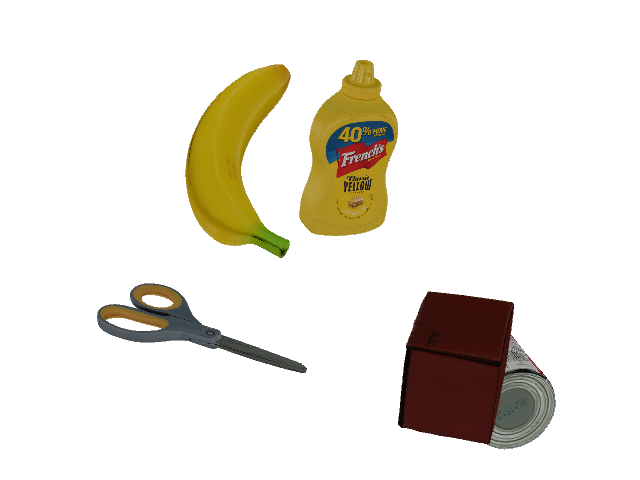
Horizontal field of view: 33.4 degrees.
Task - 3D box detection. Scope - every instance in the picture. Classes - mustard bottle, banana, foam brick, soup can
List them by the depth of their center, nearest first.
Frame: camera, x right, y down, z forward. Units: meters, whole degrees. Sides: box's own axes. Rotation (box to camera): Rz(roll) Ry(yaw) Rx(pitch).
[{"bbox_3d":[0.077,0.069,0.602,0.053,0.051,0.078,8,22,13],"label":"foam brick"},{"bbox_3d":[-0.057,-0.060,0.734,0.069,0.198,0.037,11,-45,-12],"label":"banana"},{"bbox_3d":[0.129,0.104,0.816,0.068,0.068,0.102,0,23,-14],"label":"soup can"},{"bbox_3d":[0.034,-0.100,1.140,0.096,0.192,0.058,-6,32,-22],"label":"mustard bottle"}]

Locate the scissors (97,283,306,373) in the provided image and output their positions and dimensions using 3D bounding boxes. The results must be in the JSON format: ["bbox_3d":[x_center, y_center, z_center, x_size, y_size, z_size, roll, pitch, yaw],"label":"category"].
[{"bbox_3d":[-0.107,0.079,1.004,0.202,0.016,0.096,9,30,2],"label":"scissors"}]
